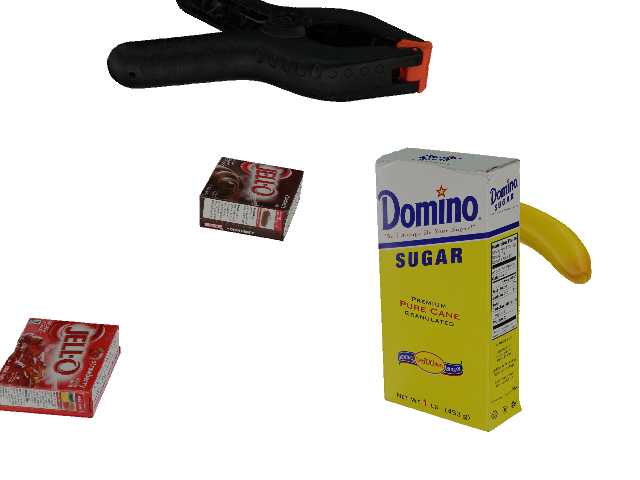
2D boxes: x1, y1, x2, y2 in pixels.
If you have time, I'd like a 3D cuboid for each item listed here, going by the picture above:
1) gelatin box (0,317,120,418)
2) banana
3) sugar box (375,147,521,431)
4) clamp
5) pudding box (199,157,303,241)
[{"bbox_3d":[-0.200,0.096,0.819,0.073,0.030,0.089,5,30,3],"label":"gelatin box"},{"bbox_3d":[0.195,-0.006,1.034,0.069,0.037,0.198,-39,38,-24],"label":"banana"},{"bbox_3d":[0.085,0.030,0.713,0.094,0.176,0.048,10,22,42],"label":"sugar box"},{"bbox_3d":[-0.029,-0.104,0.588,0.172,0.039,0.120,14,44,17],"label":"clamp"},{"bbox_3d":[-0.069,-0.044,1.089,0.090,0.039,0.113,9,28,3],"label":"pudding box"}]
